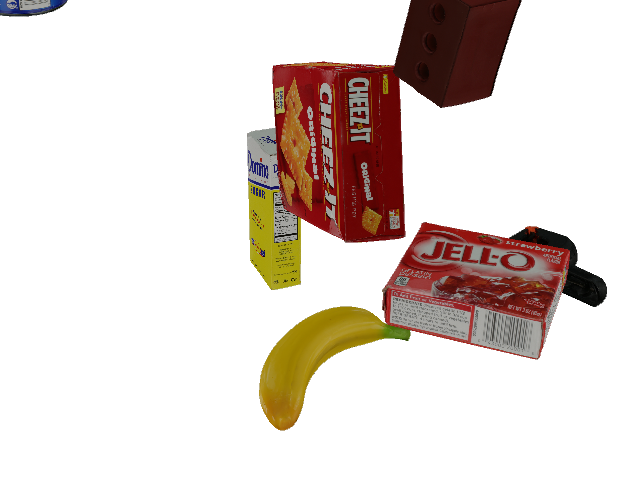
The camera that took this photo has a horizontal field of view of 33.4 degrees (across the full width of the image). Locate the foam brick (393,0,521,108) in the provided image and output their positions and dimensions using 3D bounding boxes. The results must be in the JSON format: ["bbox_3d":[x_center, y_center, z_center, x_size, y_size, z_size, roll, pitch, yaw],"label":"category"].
[{"bbox_3d":[0.090,-0.137,0.715,0.051,0.078,0.053,-20,48,-35],"label":"foam brick"}]

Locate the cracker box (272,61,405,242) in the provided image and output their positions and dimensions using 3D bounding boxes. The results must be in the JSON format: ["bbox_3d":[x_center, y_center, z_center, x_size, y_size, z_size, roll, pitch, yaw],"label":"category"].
[{"bbox_3d":[0.013,-0.097,1.085,0.072,0.164,0.214,-7,12,-17],"label":"cracker box"}]

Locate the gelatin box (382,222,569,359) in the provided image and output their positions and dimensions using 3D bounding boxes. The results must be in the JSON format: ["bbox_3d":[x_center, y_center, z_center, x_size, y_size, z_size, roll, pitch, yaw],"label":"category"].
[{"bbox_3d":[0.087,0.025,0.595,0.089,0.030,0.073,12,34,18],"label":"gelatin box"}]

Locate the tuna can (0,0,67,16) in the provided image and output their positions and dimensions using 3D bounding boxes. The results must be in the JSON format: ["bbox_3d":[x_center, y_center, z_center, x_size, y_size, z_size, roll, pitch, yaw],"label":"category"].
[{"bbox_3d":[-0.243,-0.211,0.852,0.086,0.034,0.086,5,35,-4],"label":"tuna can"}]

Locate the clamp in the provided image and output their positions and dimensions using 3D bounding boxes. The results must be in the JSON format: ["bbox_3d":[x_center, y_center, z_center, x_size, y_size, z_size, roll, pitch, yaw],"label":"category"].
[{"bbox_3d":[0.196,0.025,0.936,0.120,0.039,0.171,2,22,21],"label":"clamp"}]

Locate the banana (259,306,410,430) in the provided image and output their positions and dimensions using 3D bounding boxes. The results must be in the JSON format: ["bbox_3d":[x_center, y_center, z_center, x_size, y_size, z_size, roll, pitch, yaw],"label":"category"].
[{"bbox_3d":[-0.002,0.090,0.841,0.070,0.037,0.197,11,23,30],"label":"banana"}]

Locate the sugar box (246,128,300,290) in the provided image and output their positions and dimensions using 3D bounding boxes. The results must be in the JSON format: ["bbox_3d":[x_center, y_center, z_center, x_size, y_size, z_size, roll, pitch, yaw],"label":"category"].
[{"bbox_3d":[-0.057,-0.039,1.296,0.048,0.176,0.093,-11,26,-18],"label":"sugar box"}]
